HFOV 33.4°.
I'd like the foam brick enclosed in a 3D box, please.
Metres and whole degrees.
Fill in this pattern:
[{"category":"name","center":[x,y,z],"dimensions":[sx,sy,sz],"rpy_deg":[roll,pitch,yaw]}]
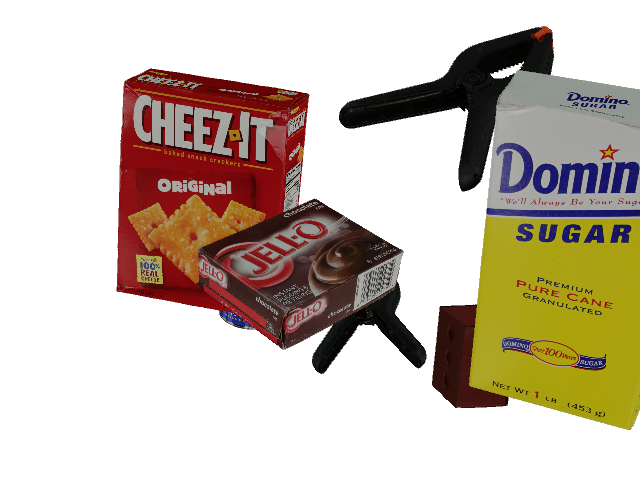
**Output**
[{"category":"foam brick","center":[0.133,0.100,0.926],"dimensions":[0.051,0.078,0.053],"rpy_deg":[-2,17,-19]}]

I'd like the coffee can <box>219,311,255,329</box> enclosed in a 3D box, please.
[{"category":"coffee can","center":[-0.082,0.029,1.371],"dimensions":[0.103,0.140,0.103],"rpy_deg":[0,26,0]}]

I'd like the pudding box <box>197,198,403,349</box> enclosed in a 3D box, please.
[{"category":"pudding box","center":[-0.014,0.020,0.731],"dimensions":[0.113,0.039,0.090],"rpy_deg":[-23,43,-39]}]

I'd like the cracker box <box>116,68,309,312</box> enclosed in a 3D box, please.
[{"category":"cracker box","center":[-0.106,-0.043,1.017],"dimensions":[0.164,0.214,0.072],"rpy_deg":[10,22,11]}]

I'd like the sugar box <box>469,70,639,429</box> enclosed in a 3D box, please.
[{"category":"sugar box","center":[0.130,0.008,0.545],"dimensions":[0.093,0.176,0.048],"rpy_deg":[13,36,20]}]

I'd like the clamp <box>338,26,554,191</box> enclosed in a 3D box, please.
[{"category":"clamp","center":[0.144,-0.126,0.961],"dimensions":[0.209,0.036,0.165],"rpy_deg":[-32,46,-17]}]

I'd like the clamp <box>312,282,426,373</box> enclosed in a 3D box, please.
[{"category":"clamp","center":[0.060,0.080,1.178],"dimensions":[0.120,0.171,0.039],"rpy_deg":[7,-42,4]}]
